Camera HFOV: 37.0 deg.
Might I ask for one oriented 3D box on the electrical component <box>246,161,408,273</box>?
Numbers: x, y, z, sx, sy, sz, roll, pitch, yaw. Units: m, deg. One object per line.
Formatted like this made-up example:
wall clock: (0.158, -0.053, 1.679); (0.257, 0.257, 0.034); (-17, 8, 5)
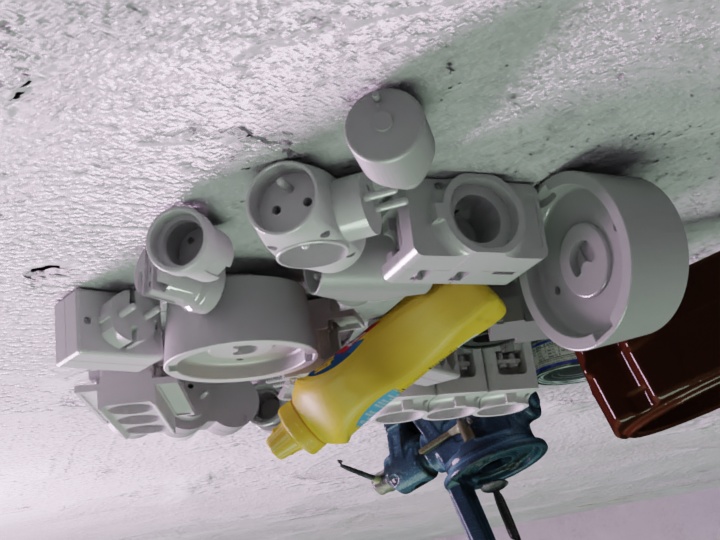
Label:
electrical component: (-0.013, -0.033, 0.611); (0.079, 0.044, 0.077); (-14, 160, 17)

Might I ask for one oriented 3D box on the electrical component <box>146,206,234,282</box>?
electrical component: (-0.100, -0.014, 0.644); (0.040, 0.040, 0.046); (-12, 166, 14)

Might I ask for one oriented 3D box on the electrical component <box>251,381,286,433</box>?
electrical component: (-0.090, 0.138, 1.072); (0.045, 0.045, 0.055); (-9, 161, 7)

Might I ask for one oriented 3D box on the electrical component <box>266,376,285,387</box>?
electrical component: (-0.044, 0.095, 0.968); (0.079, 0.043, 0.077); (-12, 160, 12)

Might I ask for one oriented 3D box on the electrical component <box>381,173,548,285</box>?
electrical component: (0.063, -0.024, 0.654); (0.089, 0.050, 0.056); (1, 159, -22)

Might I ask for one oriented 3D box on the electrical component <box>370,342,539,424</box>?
electrical component: (0.081, 0.105, 1.014); (0.150, 0.061, 0.089); (-2, 160, -15)

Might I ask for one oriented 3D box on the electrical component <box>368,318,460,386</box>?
electrical component: (0.031, 0.073, 0.927); (0.076, 0.047, 0.083); (-19, 158, 31)

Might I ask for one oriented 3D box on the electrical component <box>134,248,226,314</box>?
electrical component: (-0.116, 0.004, 0.690); (0.046, 0.040, 0.040); (17, 150, -38)

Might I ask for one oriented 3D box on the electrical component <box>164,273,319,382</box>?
electrical component: (-0.086, 0.037, 0.759); (0.108, 0.060, 0.108); (-6, 161, -2)

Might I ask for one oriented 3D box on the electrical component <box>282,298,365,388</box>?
electrical component: (-0.038, 0.056, 0.827); (0.081, 0.063, 0.042); (-10, 161, 10)

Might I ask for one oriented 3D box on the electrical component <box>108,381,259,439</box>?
electrical component: (-0.159, 0.121, 0.987); (0.138, 0.052, 0.074); (2, 159, -23)

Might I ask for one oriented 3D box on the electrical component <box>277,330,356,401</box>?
electrical component: (-0.028, 0.081, 0.884); (0.042, 0.064, 0.081); (13, 111, -44)

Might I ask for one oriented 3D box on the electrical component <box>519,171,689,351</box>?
electrical component: (0.152, -0.007, 0.656); (0.060, 0.108, 0.108); (-4, 162, -27)

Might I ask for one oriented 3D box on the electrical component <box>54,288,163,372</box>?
electrical component: (-0.167, 0.038, 0.753); (0.066, 0.047, 0.077); (8, 155, -38)

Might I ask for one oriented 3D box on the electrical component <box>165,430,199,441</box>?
electrical component: (-0.172, 0.142, 1.056); (0.043, 0.043, 0.062); (2, 157, -26)

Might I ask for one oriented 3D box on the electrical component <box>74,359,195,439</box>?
electrical component: (-0.184, 0.096, 0.889); (0.079, 0.063, 0.121); (-6, 161, -4)

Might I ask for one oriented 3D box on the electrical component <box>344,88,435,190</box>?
electrical component: (0.019, -0.061, 0.547); (0.040, 0.040, 0.078); (-11, 161, 10)

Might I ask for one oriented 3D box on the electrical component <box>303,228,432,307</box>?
electrical component: (0.000, 0.000, 0.709); (0.077, 0.044, 0.079); (0, 160, -20)
